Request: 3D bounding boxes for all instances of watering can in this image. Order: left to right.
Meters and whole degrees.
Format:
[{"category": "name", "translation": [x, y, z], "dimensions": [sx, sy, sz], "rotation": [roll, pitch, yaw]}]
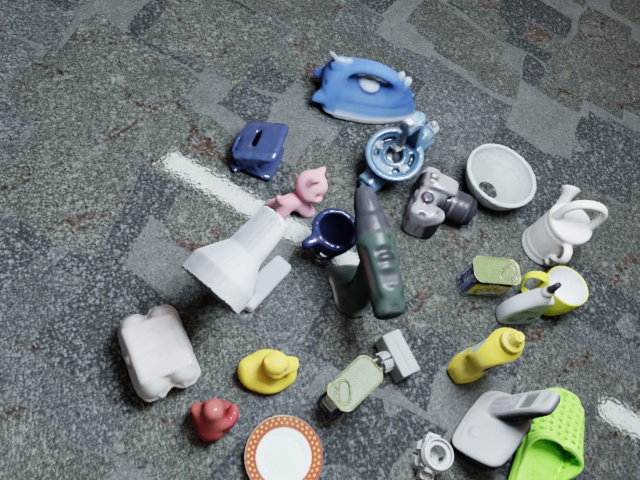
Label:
[{"category": "watering can", "translation": [0.516, -0.036, 1.203], "dimensions": [0.101, 0.194, 0.173], "rotation": [-2, 64, -16]}]

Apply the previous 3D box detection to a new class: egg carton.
[{"category": "egg carton", "translation": [-0.267, 0.184, 0.943], "dimensions": [0.107, 0.069, 0.150], "rotation": [-20, 70, -24]}]

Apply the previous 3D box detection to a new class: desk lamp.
[{"category": "desk lamp", "translation": [-0.132, 0.042, 0.971], "dimensions": [0.118, 0.213, 0.203], "rotation": [39, 60, 7]}]

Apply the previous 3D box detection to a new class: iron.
[{"category": "iron", "translation": [0.116, -0.348, 1.285], "dimensions": [0.258, 0.141, 0.118], "rotation": [8, 61, -11]}]

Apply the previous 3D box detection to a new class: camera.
[{"category": "camera", "translation": [0.259, -0.074, 1.205], "dimensions": [0.137, 0.100, 0.143], "rotation": [23, 60, -3]}]

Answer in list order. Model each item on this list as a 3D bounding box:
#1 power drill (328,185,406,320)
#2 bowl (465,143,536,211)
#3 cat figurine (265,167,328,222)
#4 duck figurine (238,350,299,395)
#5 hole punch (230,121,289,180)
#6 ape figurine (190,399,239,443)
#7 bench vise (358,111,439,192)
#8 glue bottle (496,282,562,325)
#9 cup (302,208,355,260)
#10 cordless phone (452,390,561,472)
[{"category": "power drill", "translation": [0.080, 0.046, 1.031], "dimensions": [0.076, 0.208, 0.229], "rotation": [-9, 66, -19]}, {"category": "bowl", "translation": [0.392, -0.128, 1.286], "dimensions": [0.168, 0.074, 0.167], "rotation": [7, 62, -12]}, {"category": "cat figurine", "translation": [-0.038, -0.092, 1.122], "dimensions": [0.128, 0.117, 0.067], "rotation": [-24, 71, -25]}, {"category": "duck figurine", "translation": [-0.085, 0.215, 0.968], "dimensions": [0.105, 0.086, 0.077], "rotation": [2, 63, -15]}, {"category": "hole punch", "translation": [-0.124, -0.191, 1.165], "dimensions": [0.101, 0.091, 0.109], "rotation": [20, 60, -5]}, {"category": "ape figurine", "translation": [-0.169, 0.278, 0.908], "dimensions": [0.078, 0.092, 0.076], "rotation": [25, 59, -1]}, {"category": "bench vise", "translation": [0.175, -0.212, 1.185], "dimensions": [0.121, 0.219, 0.208], "rotation": [31, 60, 2]}, {"category": "glue bottle", "translation": [0.413, 0.119, 1.106], "dimensions": [0.078, 0.173, 0.037], "rotation": [5, 62, -12]}, {"category": "cup", "translation": [0.010, 0.004, 1.099], "dimensions": [0.118, 0.095, 0.091], "rotation": [-25, 72, -25]}, {"category": "cordless phone", "translation": [0.319, 0.314, 0.971], "dimensions": [0.094, 0.185, 0.148], "rotation": [41, 60, 8]}]
